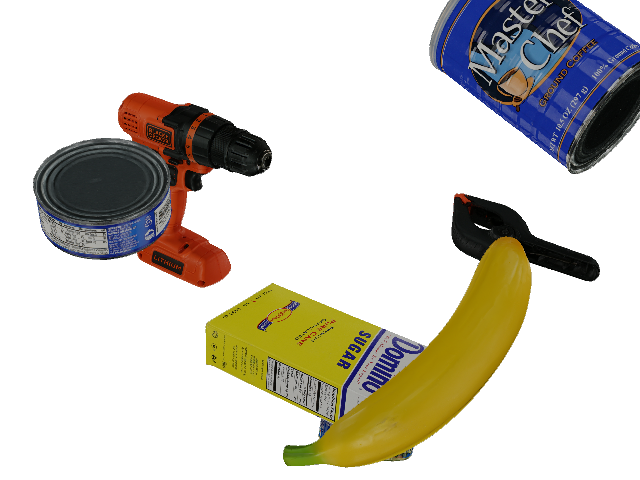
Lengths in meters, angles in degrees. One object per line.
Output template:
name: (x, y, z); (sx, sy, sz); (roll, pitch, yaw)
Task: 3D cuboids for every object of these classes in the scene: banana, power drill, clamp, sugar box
banana: (0.066, 0.062, 0.587); (0.197, 0.037, 0.070); (-39, 40, -25)
power drill: (-0.130, -0.048, 1.104); (0.185, 0.188, 0.057); (23, 34, 29)
clamp: (0.197, 0.005, 1.081); (0.120, 0.039, 0.171); (-8, 41, -20)
sugar box: (0.005, 0.094, 0.840); (0.176, 0.048, 0.093); (18, 30, 30)

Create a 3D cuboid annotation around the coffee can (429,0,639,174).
coffee can: (0.166, -0.132, 0.792); (0.140, 0.103, 0.102); (43, 20, 23)

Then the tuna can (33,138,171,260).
tuna can: (-0.138, -0.027, 0.685); (0.086, 0.034, 0.086); (2, 42, -2)

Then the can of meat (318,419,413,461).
can of meat: (0.052, 0.174, 1.086); (0.102, 0.084, 0.057); (7, 19, -7)
